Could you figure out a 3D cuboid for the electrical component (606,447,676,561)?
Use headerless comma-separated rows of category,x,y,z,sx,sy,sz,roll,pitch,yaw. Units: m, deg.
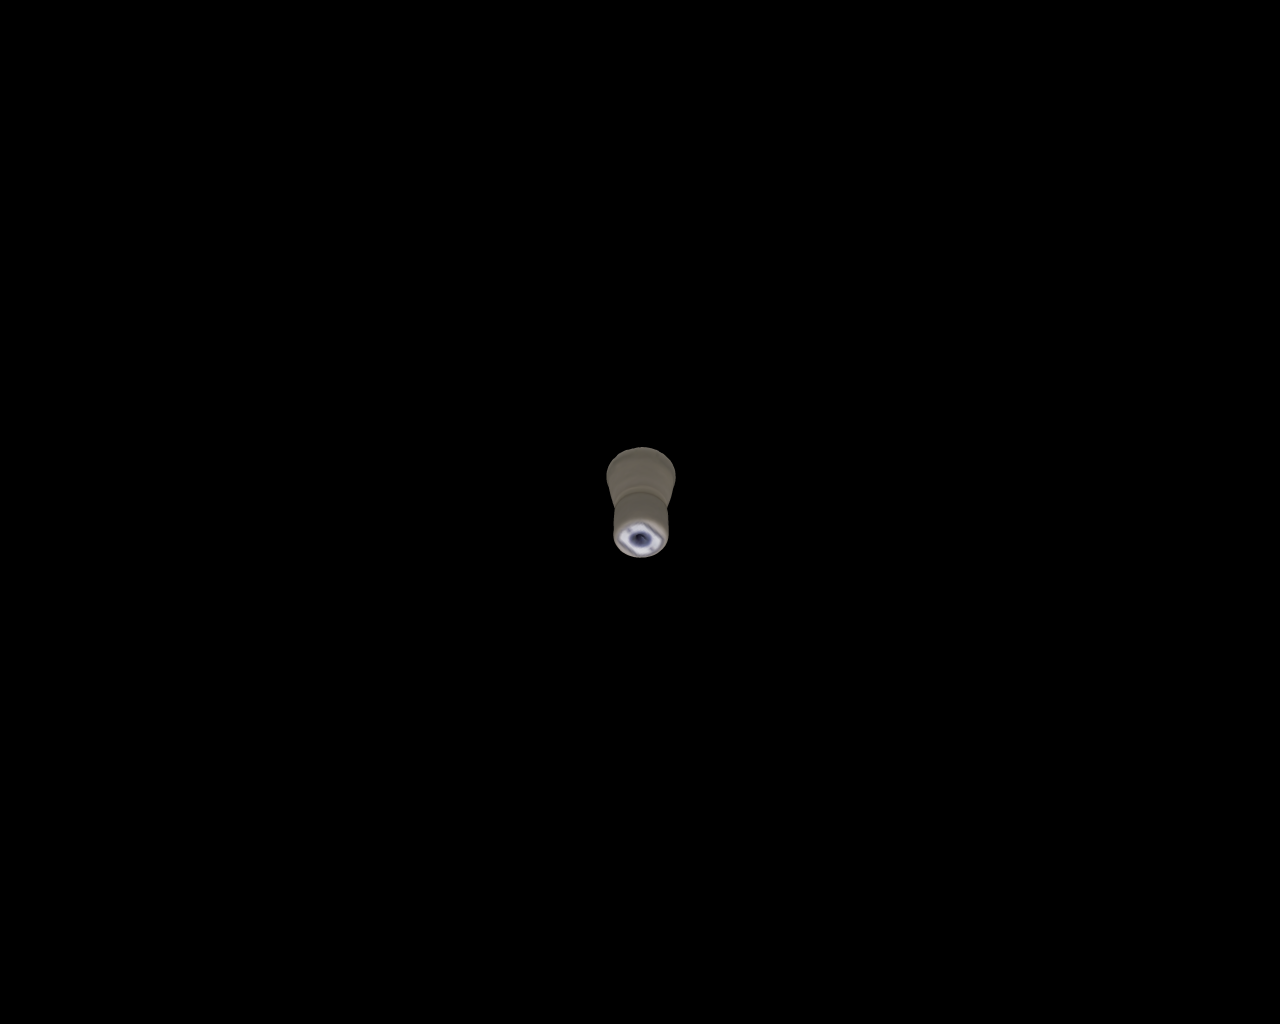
electrical component,0.001,-0.003,0.650,0.044,0.044,0.065,0,41,0
